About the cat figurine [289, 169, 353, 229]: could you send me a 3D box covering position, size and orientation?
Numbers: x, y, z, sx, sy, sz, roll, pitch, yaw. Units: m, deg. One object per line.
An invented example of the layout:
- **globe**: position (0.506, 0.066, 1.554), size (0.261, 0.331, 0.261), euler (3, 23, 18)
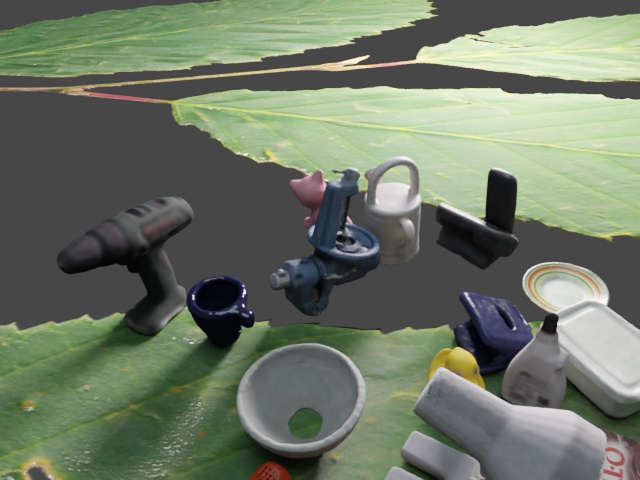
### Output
- **cat figurine**: position (0.003, -0.073, 1.082), size (0.067, 0.118, 0.127), euler (-34, 48, -32)

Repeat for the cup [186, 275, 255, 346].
- **cup**: position (-0.140, 0.120, 0.871), size (0.117, 0.095, 0.092), euler (23, 46, 29)

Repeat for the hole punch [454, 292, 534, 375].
- **hole punch**: position (0.257, 0.127, 0.836), size (0.101, 0.091, 0.108), euler (-10, 39, -7)

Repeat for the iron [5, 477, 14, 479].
- **iron**: position (-0.257, 0.355, 0.551), size (0.119, 0.142, 0.257), euler (-23, 43, -22)

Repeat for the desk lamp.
- **desk lamp**: position (0.172, 0.237, 0.608), size (0.202, 0.214, 0.118), euler (19, 44, 26)

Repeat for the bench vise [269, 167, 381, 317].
- **bench vise**: position (0.018, 0.007, 0.900), size (0.121, 0.220, 0.208), euler (20, 44, 27)

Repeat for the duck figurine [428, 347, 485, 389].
- **duck figurine**: position (0.188, 0.182, 0.777), size (0.077, 0.086, 0.104), euler (-9, 39, -7)

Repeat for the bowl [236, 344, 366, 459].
- **bowl**: position (-0.023, 0.222, 0.753), size (0.167, 0.075, 0.167), euler (-2, 39, 2)

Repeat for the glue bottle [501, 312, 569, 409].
- **glue bottle**: position (0.282, 0.156, 0.732), size (0.077, 0.173, 0.037), euler (24, 46, 30)

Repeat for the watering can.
- **watering can**: position (0.121, -0.063, 0.999), size (0.101, 0.194, 0.172), euler (-29, 45, -28)

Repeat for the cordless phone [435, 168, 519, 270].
- **cordless phone**: position (0.275, -0.058, 0.989), size (0.147, 0.185, 0.094), euler (28, 49, 33)

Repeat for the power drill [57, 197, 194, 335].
- **power drill**: position (-0.279, 0.042, 0.888), size (0.075, 0.209, 0.230), euler (18, 44, 25)
